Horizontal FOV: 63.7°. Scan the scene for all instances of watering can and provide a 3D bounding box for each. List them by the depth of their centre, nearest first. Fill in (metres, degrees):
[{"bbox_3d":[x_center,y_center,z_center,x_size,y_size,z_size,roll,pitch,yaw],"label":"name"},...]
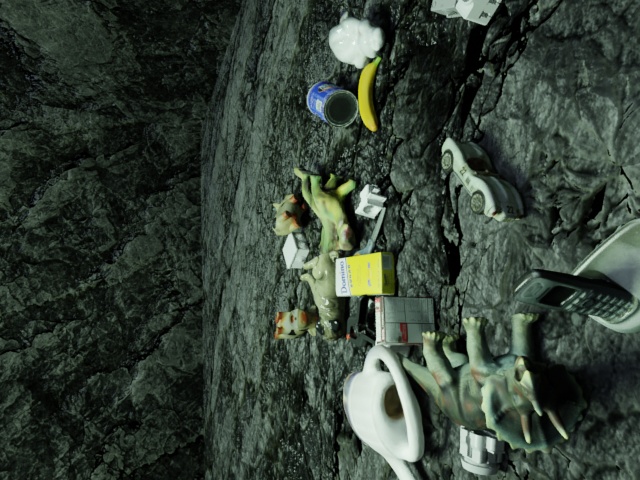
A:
[{"bbox_3d":[0.138,0.377,0.993,0.222,0.104,0.350,146,113,-67],"label":"watering can"}]

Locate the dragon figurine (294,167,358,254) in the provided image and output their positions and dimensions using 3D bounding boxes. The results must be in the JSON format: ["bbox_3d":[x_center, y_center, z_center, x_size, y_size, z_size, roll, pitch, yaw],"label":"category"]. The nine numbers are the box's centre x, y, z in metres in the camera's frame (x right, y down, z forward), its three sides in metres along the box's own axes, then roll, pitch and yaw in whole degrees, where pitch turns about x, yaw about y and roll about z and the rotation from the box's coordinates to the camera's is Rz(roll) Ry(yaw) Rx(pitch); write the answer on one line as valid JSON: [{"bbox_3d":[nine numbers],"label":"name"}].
[{"bbox_3d":[0.004,-0.072,1.430,0.413,0.122,0.240,-150,60,-66],"label":"dragon figurine"}]

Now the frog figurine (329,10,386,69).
[{"bbox_3d":[0.099,-0.496,1.303,0.162,0.123,0.134,55,168,45],"label":"frog figurine"}]
